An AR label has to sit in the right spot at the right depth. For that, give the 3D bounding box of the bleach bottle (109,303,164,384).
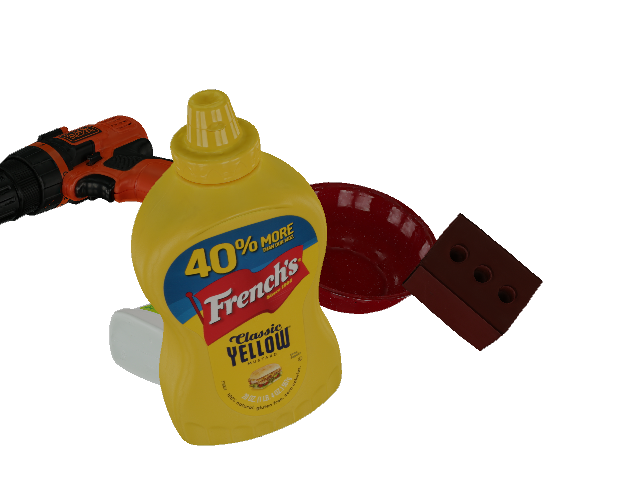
[{"bbox_3d":[-0.105,0.081,1.167,0.103,0.068,0.250,19,25,33],"label":"bleach bottle"}]

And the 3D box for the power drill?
[{"bbox_3d":[-0.149,-0.035,0.800,0.188,0.057,0.184,21,34,26],"label":"power drill"}]

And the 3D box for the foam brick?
[{"bbox_3d":[0.107,0.031,0.760,0.078,0.053,0.051,40,-23,3],"label":"foam brick"}]

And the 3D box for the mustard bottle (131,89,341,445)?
[{"bbox_3d":[-0.042,0.013,0.529,0.096,0.191,0.058,-17,38,-15],"label":"mustard bottle"}]

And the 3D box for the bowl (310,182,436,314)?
[{"bbox_3d":[0.026,0.017,0.993,0.162,0.055,0.162,9,40,-8],"label":"bowl"}]
